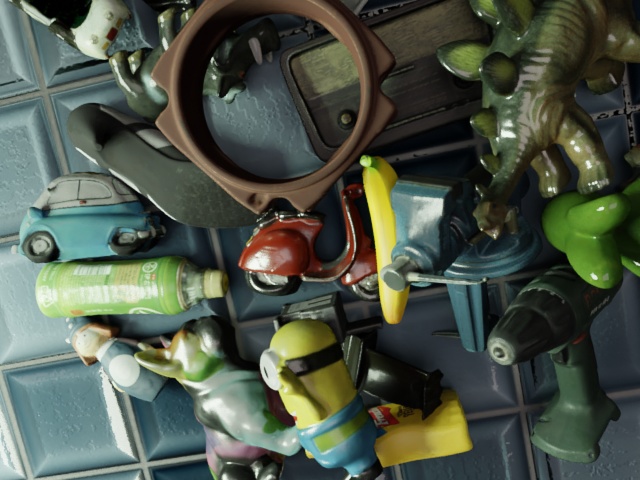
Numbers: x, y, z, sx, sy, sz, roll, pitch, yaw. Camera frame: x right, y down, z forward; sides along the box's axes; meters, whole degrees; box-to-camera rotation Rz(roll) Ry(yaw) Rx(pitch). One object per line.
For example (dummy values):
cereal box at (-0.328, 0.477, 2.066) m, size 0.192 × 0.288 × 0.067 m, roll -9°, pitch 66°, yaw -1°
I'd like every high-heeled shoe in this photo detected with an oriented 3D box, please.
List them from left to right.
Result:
high-heeled shoe at (-0.175, -0.086, 0.642) m, size 0.248 × 0.145 × 0.086 m, roll 25°, pitch 100°, yaw -28°

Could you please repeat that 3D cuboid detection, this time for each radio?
radio at (0.084, -0.173, 0.585) m, size 0.230 × 0.073 × 0.131 m, roll -18°, pitch 96°, yaw 8°

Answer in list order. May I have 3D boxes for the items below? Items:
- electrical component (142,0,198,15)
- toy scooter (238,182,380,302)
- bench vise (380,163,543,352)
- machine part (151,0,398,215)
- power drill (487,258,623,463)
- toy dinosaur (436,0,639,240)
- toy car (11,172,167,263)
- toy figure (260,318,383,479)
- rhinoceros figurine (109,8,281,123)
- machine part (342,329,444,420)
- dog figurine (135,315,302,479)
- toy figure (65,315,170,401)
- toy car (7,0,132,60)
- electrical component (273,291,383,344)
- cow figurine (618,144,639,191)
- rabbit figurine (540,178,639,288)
electrical component at (-0.174, -0.319, 0.566) m, size 0.058 × 0.115 × 0.134 m, roll -5°, pitch 98°, yaw 2°
toy scooter at (-0.001, -0.002, 0.619) m, size 0.184 × 0.075 × 0.135 m, roll 4°, pitch 100°, yaw 1°
bench vise at (0.156, 0.031, 0.564) m, size 0.129 × 0.224 × 0.240 m, roll 5°, pitch 124°, yaw 36°
machine part at (-0.042, -0.140, 0.520) m, size 0.201 × 0.087 × 0.201 m, roll 42°, pitch 99°, yaw -5°
power drill at (0.252, 0.128, 0.568) m, size 0.086 × 0.232 × 0.207 m, roll 0°, pitch 115°, yaw 49°
toy dinosaur at (0.234, -0.205, 0.506) m, size 0.198 × 0.105 × 0.471 m, roll 36°, pitch 71°, yaw -16°
toy car at (-0.268, -0.028, 0.623) m, size 0.162 × 0.109 × 0.102 m, roll -7°, pitch 93°, yaw 2°
toy figure at (0.006, 0.169, 0.566) m, size 0.089 × 0.082 × 0.180 m, roll -32°, pitch 87°, yaw -32°
rhinoceros figurine at (-0.137, -0.198, 0.597) m, size 0.190 × 0.073 × 0.112 m, roll -25°, pitch 104°, yaw 12°
machine part at (0.077, 0.156, 0.631) m, size 0.139 × 0.039 × 0.084 m, roll 19°, pitch 96°, yaw 34°
dog figurine at (-0.124, 0.199, 0.648) m, size 0.219 × 0.108 × 0.191 m, roll 31°, pitch 103°, yaw 4°
toy figure at (-0.259, 0.140, 0.675) m, size 0.154 × 0.057 × 0.064 m, roll 35°, pitch 62°, yaw 1°
toy car at (-0.286, -0.266, 0.592) m, size 0.202 × 0.056 × 0.073 m, roll 37°, pitch 98°, yaw 26°
electrical component at (0.011, 0.093, 0.632) m, size 0.119 × 0.075 × 0.047 m, roll -14°, pitch 97°, yaw 11°
cow figurine at (0.392, -0.019, 0.577) m, size 0.127 × 0.085 × 0.195 m, roll -31°, pitch 92°, yaw 15°
rabbit figurine at (0.291, -0.004, 0.510) m, size 0.170 × 0.159 × 0.121 m, roll 6°, pitch 107°, yaw 42°
